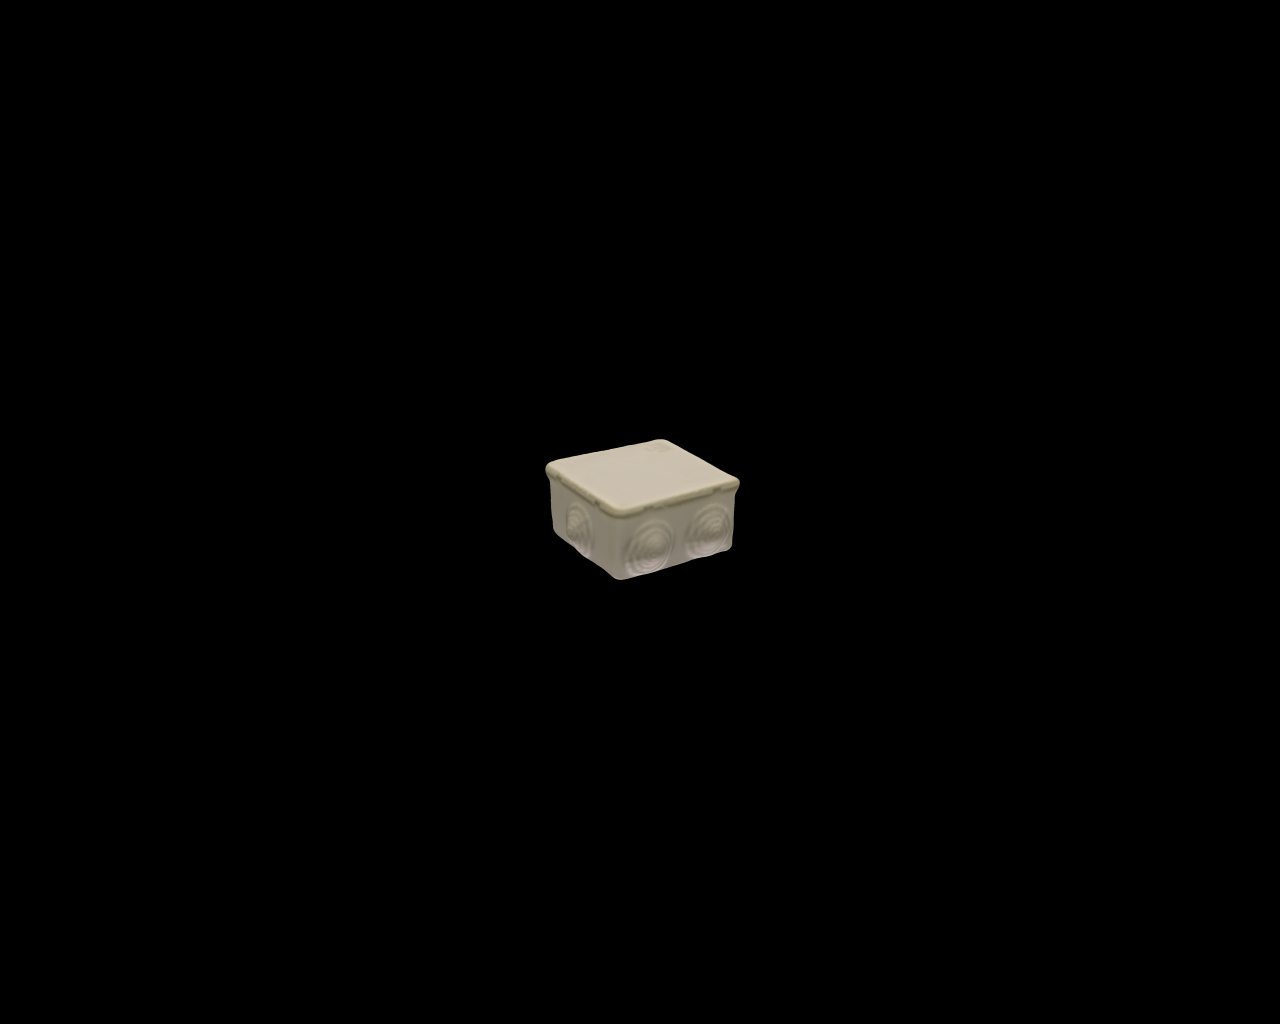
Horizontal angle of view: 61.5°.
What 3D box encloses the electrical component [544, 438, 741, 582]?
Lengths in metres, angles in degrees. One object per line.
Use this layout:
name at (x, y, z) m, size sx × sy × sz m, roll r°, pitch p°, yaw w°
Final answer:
electrical component at (0.001, -0.003, 0.650) m, size 0.100 × 0.048 × 0.100 m, roll -14°, pitch 27°, yaw -29°
